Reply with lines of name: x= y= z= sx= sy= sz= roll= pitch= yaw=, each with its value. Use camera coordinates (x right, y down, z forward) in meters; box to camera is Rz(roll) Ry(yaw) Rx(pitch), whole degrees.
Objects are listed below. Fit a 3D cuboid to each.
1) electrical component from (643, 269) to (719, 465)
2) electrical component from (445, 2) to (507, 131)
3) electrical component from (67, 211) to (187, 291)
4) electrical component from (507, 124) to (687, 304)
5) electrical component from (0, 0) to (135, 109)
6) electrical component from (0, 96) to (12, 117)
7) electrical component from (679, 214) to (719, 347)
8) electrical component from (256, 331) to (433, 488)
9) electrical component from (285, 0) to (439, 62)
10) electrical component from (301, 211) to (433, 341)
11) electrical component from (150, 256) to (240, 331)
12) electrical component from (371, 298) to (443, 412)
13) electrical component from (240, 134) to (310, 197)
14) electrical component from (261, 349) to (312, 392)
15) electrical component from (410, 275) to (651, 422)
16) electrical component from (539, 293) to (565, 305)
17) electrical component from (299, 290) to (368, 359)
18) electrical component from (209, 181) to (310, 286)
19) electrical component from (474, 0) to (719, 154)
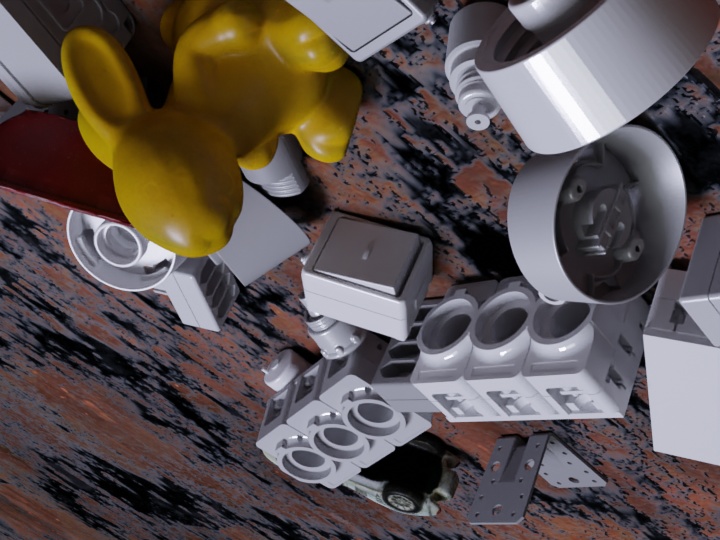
electrical component: x=0.243 y=0.068 z=0.714 sx=0.089 sy=0.061 sz=0.150 roll=10 pitch=146 yaw=25
electrical component: x=0.065 y=-0.106 z=0.569 sx=0.040 sy=0.078 sz=0.040 roll=6 pitch=144 yaw=4
electrical component: x=-0.180 y=-0.035 z=0.849 sx=0.099 sy=0.064 sz=0.099 roll=7 pitch=121 yaw=11
electrical component: x=0.135 y=-0.029 z=0.615 sx=0.099 sy=0.099 sz=0.064 roll=43 pitch=152 yaw=-27
electrical component: x=-0.207 y=-0.165 z=0.672 sx=0.057 sy=0.078 sz=0.113 roll=-2 pitch=140 yaw=35
electrical component: x=-0.312 y=-0.098 z=0.872 sx=0.062 sy=0.061 sz=0.096 roll=42 pitch=146 yaw=-25
electrical component: x=0.234 y=0.002 z=0.615 sx=0.077 sy=0.065 sz=0.047 roll=-10 pitch=134 yaw=46
electrical component: x=-0.013 y=0.129 z=0.956 sx=0.089 sy=0.061 sz=0.150 roll=34 pitch=132 yaw=-19
electrical component: x=0.002 y=-0.153 z=0.553 sx=0.096 sy=0.061 sz=0.062 roll=39 pitch=147 yaw=-22
electrical component: x=0.000 y=0.000 z=0.790 sx=0.096 sy=0.061 sz=0.061 roll=17 pitch=149 yaw=15
electrical component: x=-0.156 y=0.005 z=0.929 sx=0.076 sy=0.047 sz=0.083 roll=12 pitch=147 yaw=19
electrical component: x=0.061 y=0.077 z=0.844 sx=0.047 sy=0.083 sz=0.075 roll=-7 pitch=137 yaw=43
electrical component: x=-0.063 y=-0.081 z=0.731 sx=0.043 sy=0.043 sz=0.081 roll=8 pitch=146 yaw=27
electrical component: x=-0.055 y=0.108 z=1.020 sx=0.078 sy=0.040 sz=0.040 roll=39 pitch=147 yaw=-23
electrical component: x=0.117 y=0.052 z=0.756 sx=0.150 sy=0.089 sz=0.062 roll=-10 pitch=135 yaw=45
electrical component: x=0.130 y=-0.007 z=0.682 sx=0.048 sy=0.062 sz=0.048 roll=19 pitch=149 yaw=12
electrical component: x=-0.026 y=0.039 z=0.890 sx=0.048 sy=0.048 sz=0.062 roll=-10 pitch=128 yaw=45
electrical component: x=-0.093 y=-0.037 z=0.791 sx=0.099 sy=0.064 sz=0.099 roll=49 pitch=175 yaw=6
electrical component: x=0.103 y=-0.113 z=0.500 sx=0.060 sy=0.108 sz=0.108 roll=46 pitch=145 yaw=-21
